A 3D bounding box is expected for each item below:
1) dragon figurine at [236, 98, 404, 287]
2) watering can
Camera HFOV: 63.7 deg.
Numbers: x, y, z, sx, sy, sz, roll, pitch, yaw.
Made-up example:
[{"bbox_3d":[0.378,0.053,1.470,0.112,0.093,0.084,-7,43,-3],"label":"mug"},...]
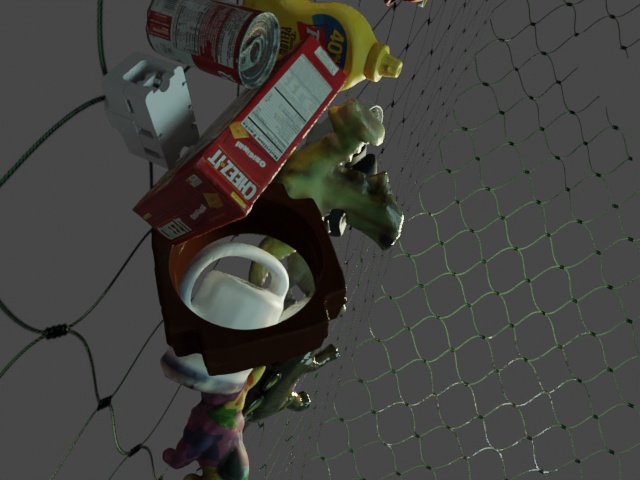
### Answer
[{"bbox_3d":[0.002,-0.039,0.783,0.125,0.243,0.400,-58,161,-46],"label":"dragon figurine"},{"bbox_3d":[-0.108,0.134,0.799,0.343,0.105,0.226,35,79,-51],"label":"watering can"}]
